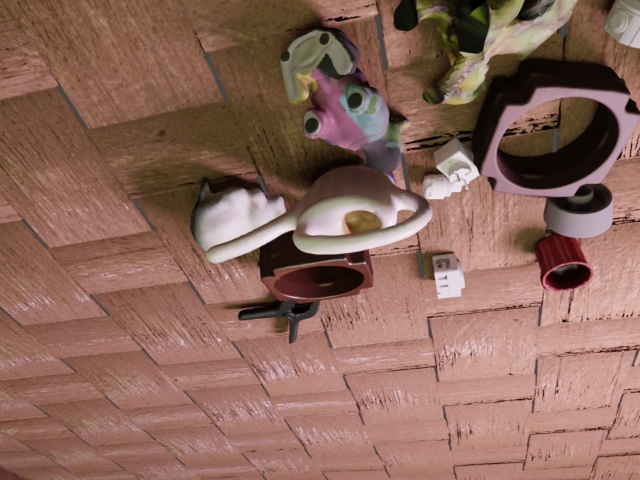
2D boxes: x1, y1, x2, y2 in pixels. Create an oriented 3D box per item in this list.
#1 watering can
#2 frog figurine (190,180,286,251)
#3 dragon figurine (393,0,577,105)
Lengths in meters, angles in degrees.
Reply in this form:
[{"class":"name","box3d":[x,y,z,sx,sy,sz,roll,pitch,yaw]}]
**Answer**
[{"class":"watering can","box3d":[0.003,-0.042,0.831,0.347,0.229,0.102,-7,117,12]},{"class":"frog figurine","box3d":[-0.144,-0.032,0.920,0.159,0.125,0.134,10,118,8]},{"class":"dragon figurine","box3d":[0.233,-0.291,0.609,0.245,0.123,0.402,-21,162,-33]}]
